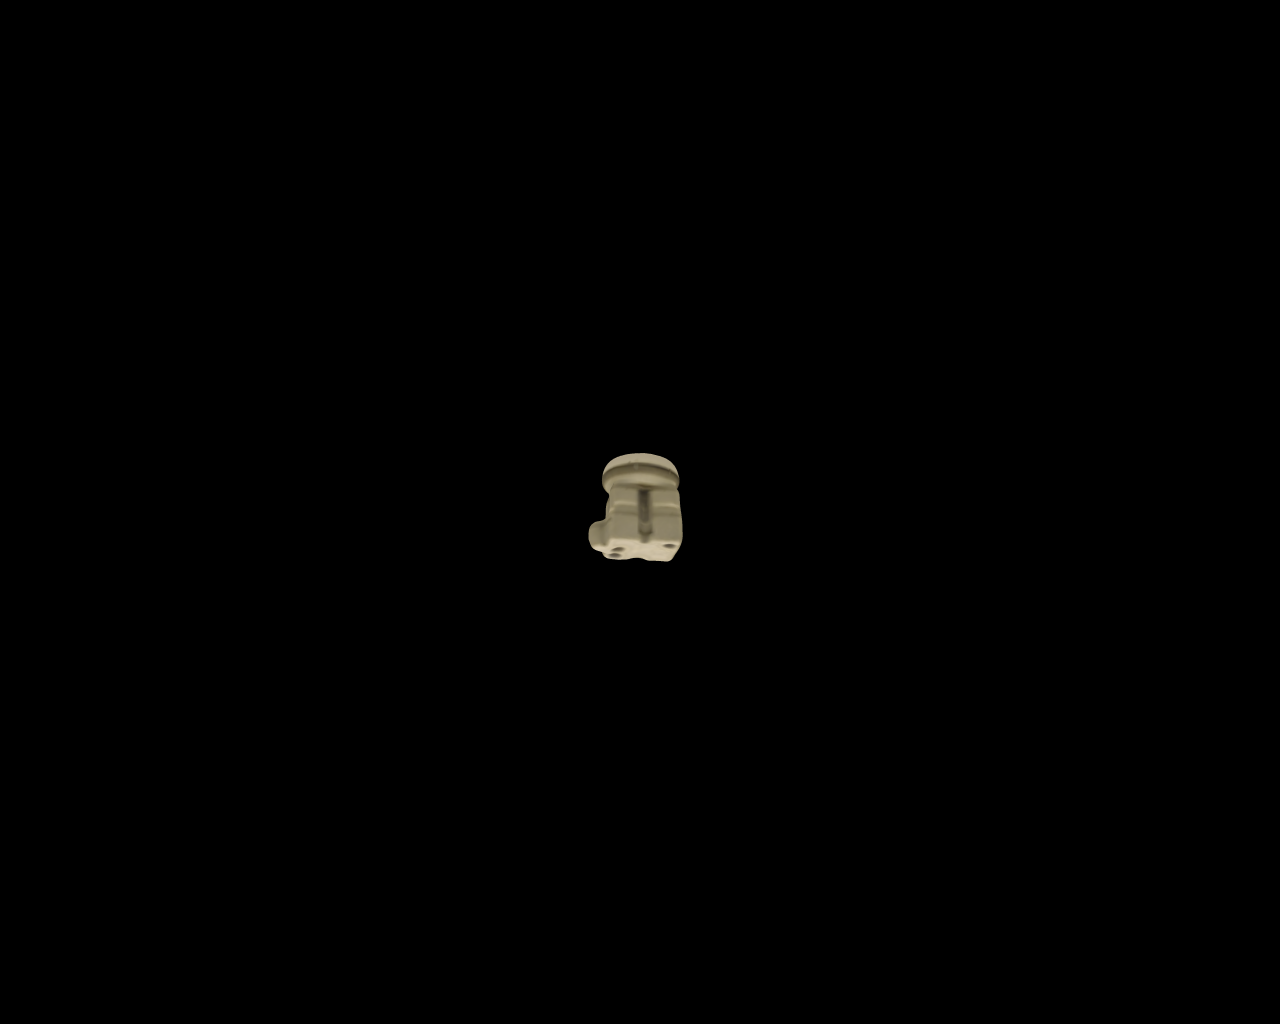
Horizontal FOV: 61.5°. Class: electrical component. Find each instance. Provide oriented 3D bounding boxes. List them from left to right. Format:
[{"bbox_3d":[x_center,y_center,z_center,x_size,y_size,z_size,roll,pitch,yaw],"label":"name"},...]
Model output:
[{"bbox_3d":[0.001,-0.003,0.650,0.066,0.055,0.048,4,-24,-9],"label":"electrical component"}]
